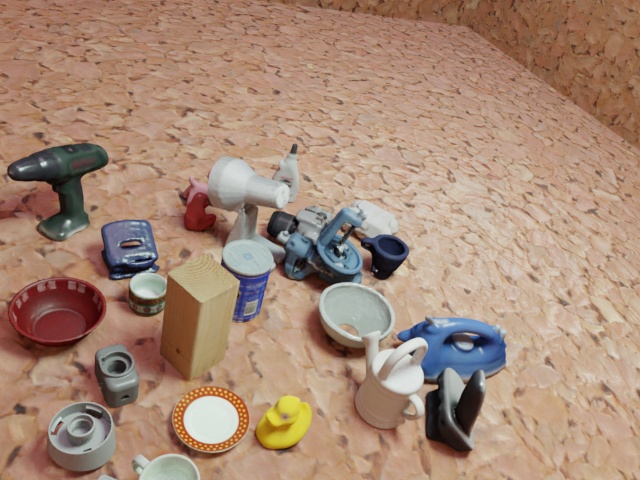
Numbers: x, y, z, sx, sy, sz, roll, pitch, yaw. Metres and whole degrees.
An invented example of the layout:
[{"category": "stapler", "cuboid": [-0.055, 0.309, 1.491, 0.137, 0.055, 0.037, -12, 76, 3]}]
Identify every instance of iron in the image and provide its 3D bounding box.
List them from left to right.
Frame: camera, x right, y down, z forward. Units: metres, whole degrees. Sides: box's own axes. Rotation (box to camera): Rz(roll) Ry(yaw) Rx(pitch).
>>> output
[{"category": "iron", "cuboid": [0.302, 0.213, 1.197, 0.259, 0.141, 0.118, 5, 39, -16]}]

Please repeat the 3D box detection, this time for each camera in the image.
[{"category": "camera", "cuboid": [-0.050, -0.037, 1.404, 0.136, 0.101, 0.143, 21, 37, 5]}]

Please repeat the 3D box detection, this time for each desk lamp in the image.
[{"category": "desk lamp", "cuboid": [-0.156, -0.064, 1.301, 0.203, 0.213, 0.118, 28, 38, 14]}]

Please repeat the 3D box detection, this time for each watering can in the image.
[{"category": "watering can", "cuboid": [0.131, 0.243, 1.045, 0.172, 0.194, 0.101, 34, 40, 20]}]

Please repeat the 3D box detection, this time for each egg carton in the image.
[{"category": "egg carton", "cuboid": [0.131, -0.044, 1.512, 0.150, 0.069, 0.107, 29, 38, 14]}]

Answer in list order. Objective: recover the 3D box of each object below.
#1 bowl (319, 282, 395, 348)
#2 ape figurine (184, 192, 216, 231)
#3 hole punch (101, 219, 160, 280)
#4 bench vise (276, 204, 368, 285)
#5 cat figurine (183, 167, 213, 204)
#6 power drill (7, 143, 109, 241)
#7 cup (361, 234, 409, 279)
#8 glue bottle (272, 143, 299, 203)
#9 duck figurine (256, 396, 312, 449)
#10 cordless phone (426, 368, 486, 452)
[{"category": "bowl", "cuboid": [0.070, 0.171, 1.211, 0.167, 0.075, 0.167, 11, 37, -8]}, {"category": "ape figurine", "cuboid": [-0.286, -0.072, 1.360, 0.076, 0.092, 0.077, -19, 50, -39]}, {"category": "hole punch", "cuboid": [-0.397, 0.018, 1.201, 0.109, 0.091, 0.100, -10, 45, -31]}, {"category": "bench vise", "cuboid": [0.013, 0.012, 1.268, 0.208, 0.220, 0.121, 7, 38, -14]}, {"category": "cat figurine", "cuboid": [-0.272, -0.145, 1.436, 0.128, 0.118, 0.067, -9, 44, -31]}, {"category": "power drill", "cuboid": [-0.543, -0.106, 1.202, 0.075, 0.208, 0.230, 27, 38, 13]}, {"category": "cup", "cuboid": [0.146, 0.044, 1.386, 0.118, 0.095, 0.091, 17, 37, -1]}, {"category": "glue bottle", "cuboid": [-0.085, -0.180, 1.511, 0.078, 0.173, 0.037, 9, 38, -11]}, {"category": "duck figurine", "cuboid": [-0.056, 0.302, 0.985, 0.105, 0.086, 0.077, -17, 49, -37]}, {"category": "cordless phone", "cuboid": [0.267, 0.284, 1.056, 0.094, 0.185, 0.147, 13, 37, -5]}]
